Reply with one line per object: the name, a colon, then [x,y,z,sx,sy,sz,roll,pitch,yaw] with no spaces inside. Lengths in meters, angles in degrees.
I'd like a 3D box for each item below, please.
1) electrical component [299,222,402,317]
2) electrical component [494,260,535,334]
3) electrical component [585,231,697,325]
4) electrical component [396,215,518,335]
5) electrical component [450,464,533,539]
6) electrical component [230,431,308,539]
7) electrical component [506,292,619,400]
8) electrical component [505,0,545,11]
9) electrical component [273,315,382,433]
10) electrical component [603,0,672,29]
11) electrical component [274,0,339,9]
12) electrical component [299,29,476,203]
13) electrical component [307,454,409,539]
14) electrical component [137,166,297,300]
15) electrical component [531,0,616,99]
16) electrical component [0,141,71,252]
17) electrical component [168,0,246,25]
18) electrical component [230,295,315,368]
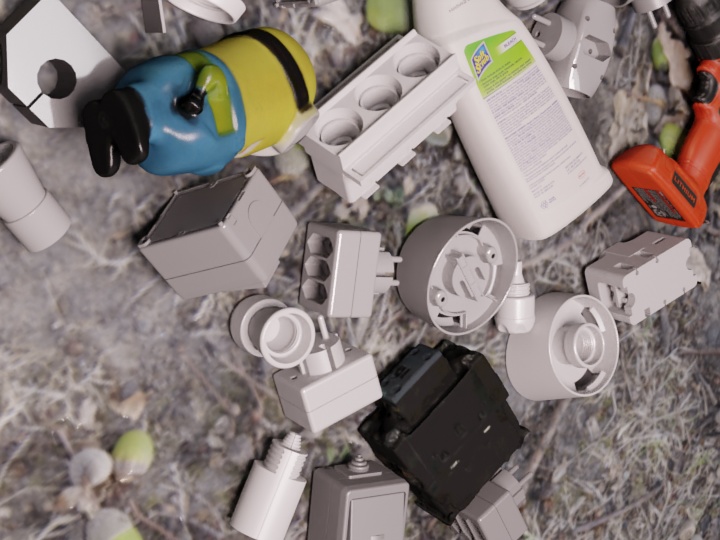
electrical component: [0.000,0.000,0.827,0.077,0.047,0.065,2,100,-34]
electrical component: [0.134,0.022,0.927,0.035,0.035,0.061,-7,102,-32]
electrical component: [0.256,0.005,0.990,0.089,0.056,0.050,-28,114,-26]
electrical component: [0.080,0.002,0.869,0.099,0.064,0.099,-8,105,-31]
electrical component: [0.117,0.197,0.935,0.077,0.066,0.047,-38,118,-21]
electrical component: [-0.065,0.163,0.823,0.043,0.043,0.081,23,87,-34]
electrical component: [0.183,0.069,0.966,0.099,0.064,0.099,3,85,-36]
electrical component: [0.125,-0.240,0.854,0.045,0.045,0.055,-56,132,-10]
electrical component: [-0.029,0.072,0.823,0.066,0.047,0.076,-25,113,-26]
electrical component: [0.250,-0.250,0.935,0.077,0.044,0.079,-38,114,-21]
electrical component: [-0.031,-0.236,0.746,0.061,0.062,0.096,-25,113,-26]
electrical component: [0.017,-0.112,0.799,0.121,0.079,0.063,-43,150,-18]
electrical component: [0.000,0.197,0.861,0.062,0.061,0.096,0,101,-33]
electrical component: [-0.099,-0.020,0.734,0.061,0.096,0.061,54,42,-30]
electrical component: [0.170,-0.191,0.898,0.079,0.043,0.077,13,93,-34]
electrical component: [-0.215,-0.044,0.682,0.044,0.044,0.065,-45,125,-17]
electrical component: [-0.097,-0.200,0.714,0.078,0.058,0.057,22,85,-35]
electrical component: [-0.065,0.044,0.789,0.045,0.055,0.045,-8,105,-32]
